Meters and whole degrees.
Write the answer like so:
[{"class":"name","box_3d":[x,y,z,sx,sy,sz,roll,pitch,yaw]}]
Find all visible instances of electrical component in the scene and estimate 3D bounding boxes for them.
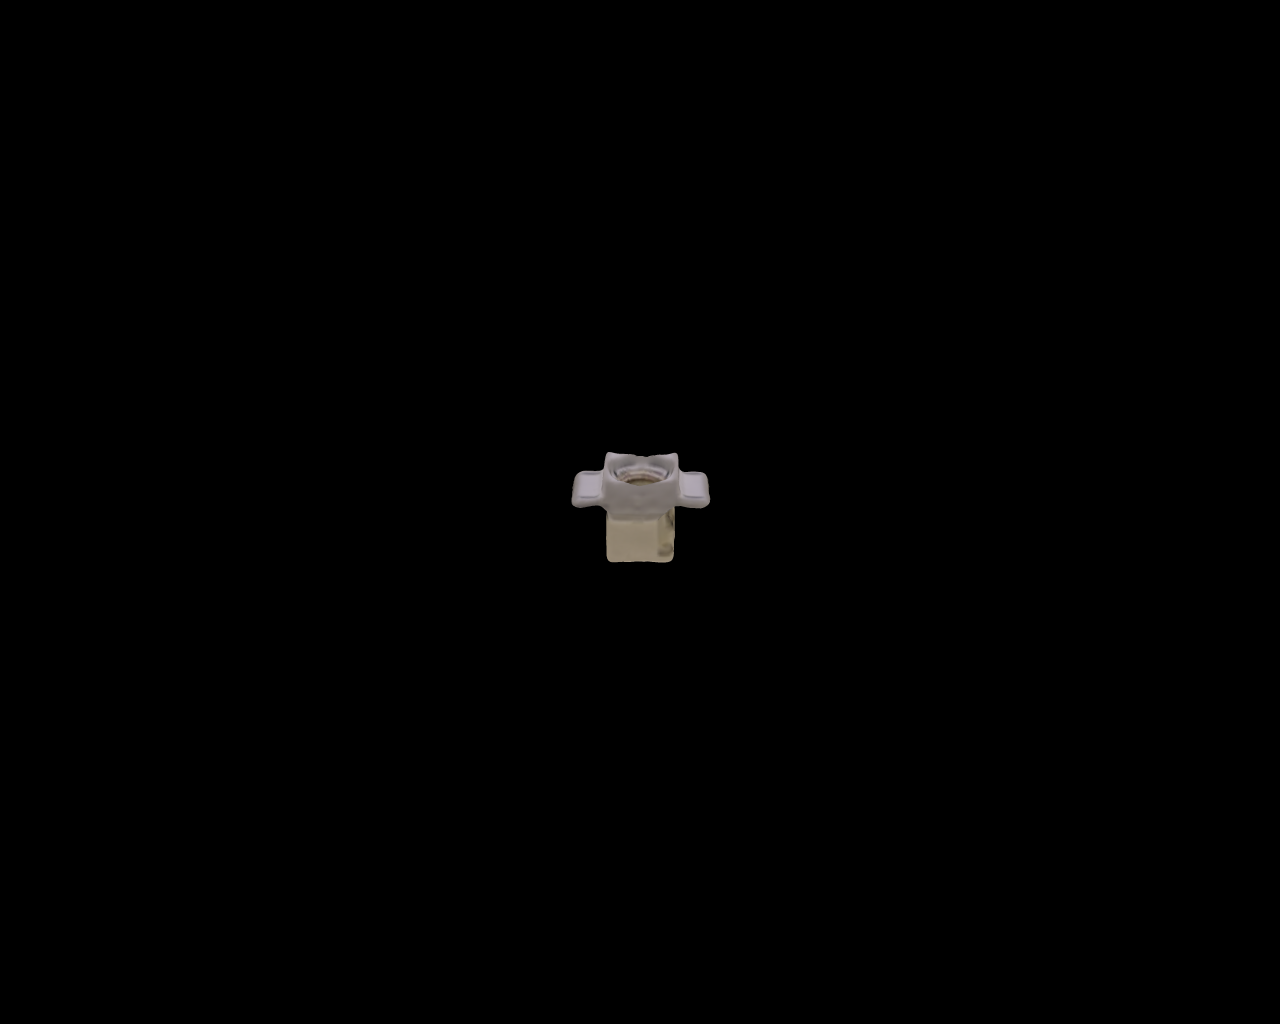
[{"class":"electrical component","box_3d":[0.001,-0.003,0.650,0.081,0.063,0.042,1,28,2]}]
